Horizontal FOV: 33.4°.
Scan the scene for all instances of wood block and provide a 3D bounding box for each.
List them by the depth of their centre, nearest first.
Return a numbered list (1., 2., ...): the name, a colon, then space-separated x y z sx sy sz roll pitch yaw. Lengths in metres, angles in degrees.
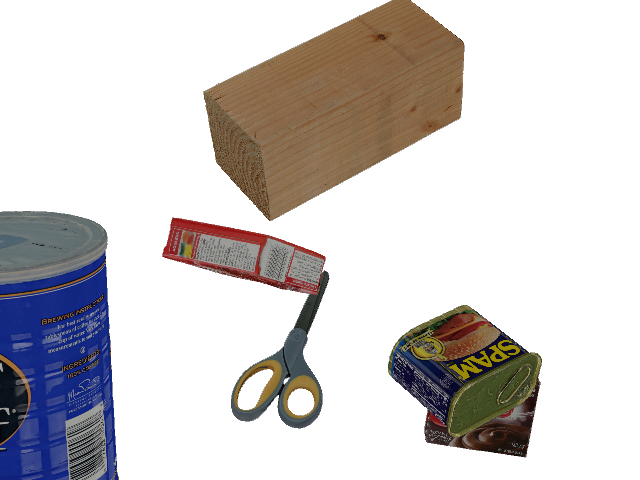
1. wood block: 0.015 -0.117 0.916 0.205 0.090 0.091 -29 53 -19

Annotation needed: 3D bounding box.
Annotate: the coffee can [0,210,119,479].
1. coffee can: -0.156 0.065 0.540 0.103 0.140 0.103 0 17 0

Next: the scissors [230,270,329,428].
1. scissors: -0.011 0.112 1.066 0.096 0.016 0.201 26 52 23

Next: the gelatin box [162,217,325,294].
1. gelatin box: -0.048 0.011 0.700 0.073 0.030 0.089 11 -5 26

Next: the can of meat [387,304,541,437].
1. can of meat: 0.120 0.107 0.902 0.101 0.057 0.084 -20 42 -31

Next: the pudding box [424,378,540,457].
1. pudding box: 0.175 0.180 1.158 0.113 0.090 0.039 7 21 3
